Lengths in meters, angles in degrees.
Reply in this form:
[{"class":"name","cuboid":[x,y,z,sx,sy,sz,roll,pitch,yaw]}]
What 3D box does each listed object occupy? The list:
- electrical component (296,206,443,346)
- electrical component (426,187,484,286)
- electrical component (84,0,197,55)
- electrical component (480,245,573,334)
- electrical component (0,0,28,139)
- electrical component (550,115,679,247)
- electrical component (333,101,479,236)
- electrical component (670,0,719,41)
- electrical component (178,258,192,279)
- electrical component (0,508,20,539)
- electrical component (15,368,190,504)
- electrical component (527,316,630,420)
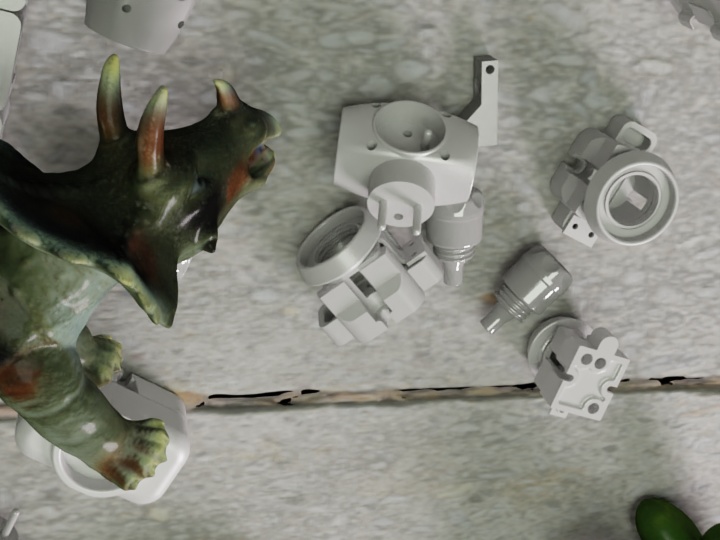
[{"class":"electrical component","cuboid":[0.000,0.000,0.628,0.078,0.058,0.057,-34,116,13]},{"class":"electrical component","cuboid":[0.057,-0.020,0.646,0.035,0.035,0.061,-6,115,-11]},{"class":"electrical component","cuboid":[-0.120,-0.155,0.535,0.079,0.043,0.077,7,113,-45]},{"class":"electrical component","cuboid":[0.101,0.015,0.671,0.061,0.035,0.035,-45,114,10]},{"class":"electrical component","cuboid":[-0.215,-0.116,0.529,0.089,0.061,0.150,12,109,-17]},{"class":"electrical component","cuboid":[0.154,-0.048,0.644,0.058,0.057,0.078,25,105,-21]},{"class":"electrical component","cuboid":[0.024,-0.051,0.595,0.077,0.079,0.044,8,142,-2]},{"class":"electrical component","cuboid":[0.210,-0.159,0.576,0.063,0.121,0.078,-36,115,5]},{"class":"electrical component","cuboid":[-0.123,-0.021,0.599,0.062,0.043,0.043,20,106,-18]},{"class":"electrical component","cuboid":[-0.233,0.174,0.654,0.077,0.043,0.079,24,105,-21]},{"class":"electrical component","cuboid":[-0.150,0.093,0.631,0.095,0.059,0.053,30,103,-22]},{"class":"electrical component","cuboid":[0.136,0.060,0.685,0.048,0.055,0.066,16,107,-19]}]
